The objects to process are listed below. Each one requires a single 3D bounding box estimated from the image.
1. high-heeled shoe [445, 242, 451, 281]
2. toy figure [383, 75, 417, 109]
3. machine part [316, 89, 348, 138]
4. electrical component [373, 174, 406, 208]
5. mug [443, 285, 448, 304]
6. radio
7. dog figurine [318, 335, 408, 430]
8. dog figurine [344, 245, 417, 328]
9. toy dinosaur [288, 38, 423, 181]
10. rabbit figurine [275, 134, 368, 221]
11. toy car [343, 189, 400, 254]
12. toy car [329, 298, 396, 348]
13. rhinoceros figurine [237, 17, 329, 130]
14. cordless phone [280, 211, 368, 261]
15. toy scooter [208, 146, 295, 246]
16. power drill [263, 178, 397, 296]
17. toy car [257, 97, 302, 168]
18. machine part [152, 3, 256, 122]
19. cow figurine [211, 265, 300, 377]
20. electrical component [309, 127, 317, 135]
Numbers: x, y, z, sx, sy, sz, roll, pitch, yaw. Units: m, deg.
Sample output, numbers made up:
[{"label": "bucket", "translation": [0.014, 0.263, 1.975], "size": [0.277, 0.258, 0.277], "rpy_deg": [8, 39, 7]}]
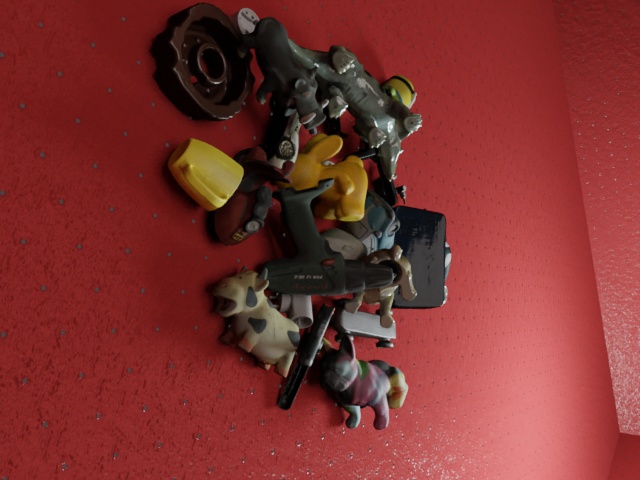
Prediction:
[{"label": "high-heeled shoe", "translation": [0.251, 0.032, 1.341], "size": [0.145, 0.086, 0.248], "rpy_deg": [-31, 108, -41]}, {"label": "toy figure", "translation": [0.165, -0.332, 1.263], "size": [0.180, 0.082, 0.089], "rpy_deg": [-35, 116, -44]}, {"label": "machine part", "translation": [0.028, -0.281, 1.127], "size": [0.084, 0.039, 0.138], "rpy_deg": [-15, 97, -58]}, {"label": "electrical component", "translation": [0.166, -0.114, 1.271], "size": [0.102, 0.045, 0.078], "rpy_deg": [-22, 105, -49]}, {"label": "mug", "translation": [0.247, 0.121, 1.301], "size": [0.109, 0.107, 0.081], "rpy_deg": [44, 53, -42]}, {"label": "radio", "translation": [0.213, 0.043, 1.223], "size": [0.131, 0.073, 0.229], "rpy_deg": [5, 81, -12]}, {"label": "dog figurine", "translation": [0.078, 0.266, 1.088], "size": [0.191, 0.109, 0.219], "rpy_deg": [-43, 116, -42]}, {"label": "dog figurine", "translation": [0.125, 0.063, 1.089], "size": [0.121, 0.172, 0.190], "rpy_deg": [33, 20, -5]}, {"label": "toy dinosaur", "translation": [0.065, -0.287, 1.048], "size": [0.131, 0.192, 0.404], "rpy_deg": [-43, 118, 9]}, {"label": "rabbit figurine", "translation": [0.003, -0.119, 1.015], "size": [0.173, 0.122, 0.162], "rpy_deg": [10, 100, -24]}, {"label": "toy car", "translation": [0.099, -0.021, 1.139], "size": [0.103, 0.109, 0.161], "rpy_deg": [-27, 147, -17]}, {"label": "toy car", "translation": [0.094, 0.182, 1.153], "size": [0.202, 0.053, 0.089], "rpy_deg": [18, 62, -44]}, {"label": "rhinoceros figurine", "translation": [-0.054, -0.272, 0.890], "size": [0.073, 0.112, 0.190], "rpy_deg": [-50, 119, -44]}, {"label": "cordless phone", "translation": [-0.001, -0.004, 1.038], "size": [0.146, 0.089, 0.184], "rpy_deg": [-45, 111, -42]}, {"label": "toy scooter", "translation": [-0.105, -0.076, 0.871], "size": [0.075, 0.135, 0.184], "rpy_deg": [37, 61, -44]}, {"label": "power drill", "translation": [0.006, -0.002, 0.940], "size": [0.086, 0.232, 0.207], "rpy_deg": [-90, 169, -74]}, {"label": "toy car", "translation": [-0.064, -0.204, 0.979], "size": [0.056, 0.074, 0.201], "rpy_deg": [34, 62, -40]}, {"label": "machine part", "translation": [-0.182, -0.277, 0.857], "size": [0.179, 0.056, 0.179], "rpy_deg": [4, 85, -52]}, {"label": "cow figurine", "translation": [-0.104, 0.128, 0.895], "size": [0.194, 0.086, 0.127], "rpy_deg": [47, 59, -34]}, {"label": "electrical component", "translation": [-0.023, -0.254, 1.056], "size": [0.063, 0.021, 0.093], "rpy_deg": [-75, 150, -70]}]
